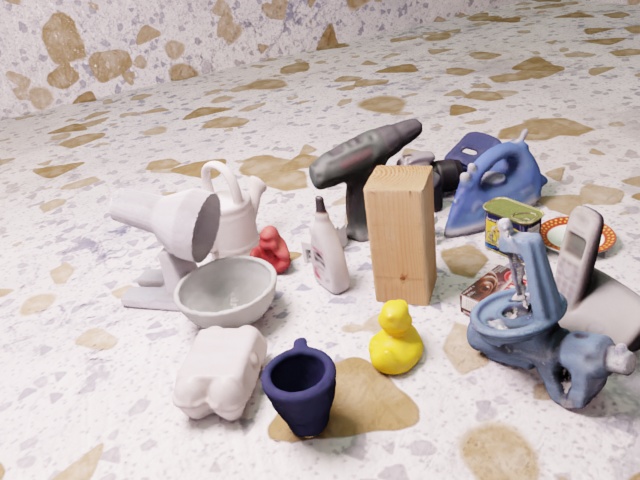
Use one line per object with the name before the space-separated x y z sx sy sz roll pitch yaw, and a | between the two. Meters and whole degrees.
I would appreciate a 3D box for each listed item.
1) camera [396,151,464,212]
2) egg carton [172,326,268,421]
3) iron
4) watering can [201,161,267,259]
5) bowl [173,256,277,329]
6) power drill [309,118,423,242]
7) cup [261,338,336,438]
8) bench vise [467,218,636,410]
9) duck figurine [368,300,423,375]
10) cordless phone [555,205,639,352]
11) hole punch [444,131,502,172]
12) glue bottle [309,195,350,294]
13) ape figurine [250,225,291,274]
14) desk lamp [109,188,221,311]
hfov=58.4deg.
camera | 0.236 -0.133 1.206 0.137 0.101 0.143 -10 30 -2
egg carton | -0.134 0.180 0.792 0.107 0.069 0.150 -2 30 11
iron | 0.329 -0.114 1.109 0.259 0.142 0.118 -28 35 -30
watering can | -0.175 -0.065 1.100 0.100 0.194 0.173 4 32 21
bowl | -0.146 0.098 0.931 0.167 0.075 0.167 -6 30 4
power drill | 0.096 -0.111 1.096 0.230 0.209 0.075 -17 31 -14
cup | -0.021 0.189 0.721 0.091 0.095 0.117 -7 30 2
bench vise | 0.281 0.082 0.704 0.206 0.220 0.122 10 35 30
duck figurine | 0.104 0.128 0.804 0.077 0.086 0.105 4 32 21
cordless phone | 0.367 0.058 0.759 0.094 0.185 0.147 -19 31 -17
hole punch | 0.340 -0.182 1.274 0.101 0.091 0.108 -25 34 -26
glue bottle | 0.009 0.003 0.956 0.037 0.173 0.077 -25 34 -26
ape figurine | -0.089 0.016 1.041 0.077 0.092 0.076 14 37 34
desk lamp | -0.259 0.010 0.972 0.202 0.214 0.118 1 31 16
